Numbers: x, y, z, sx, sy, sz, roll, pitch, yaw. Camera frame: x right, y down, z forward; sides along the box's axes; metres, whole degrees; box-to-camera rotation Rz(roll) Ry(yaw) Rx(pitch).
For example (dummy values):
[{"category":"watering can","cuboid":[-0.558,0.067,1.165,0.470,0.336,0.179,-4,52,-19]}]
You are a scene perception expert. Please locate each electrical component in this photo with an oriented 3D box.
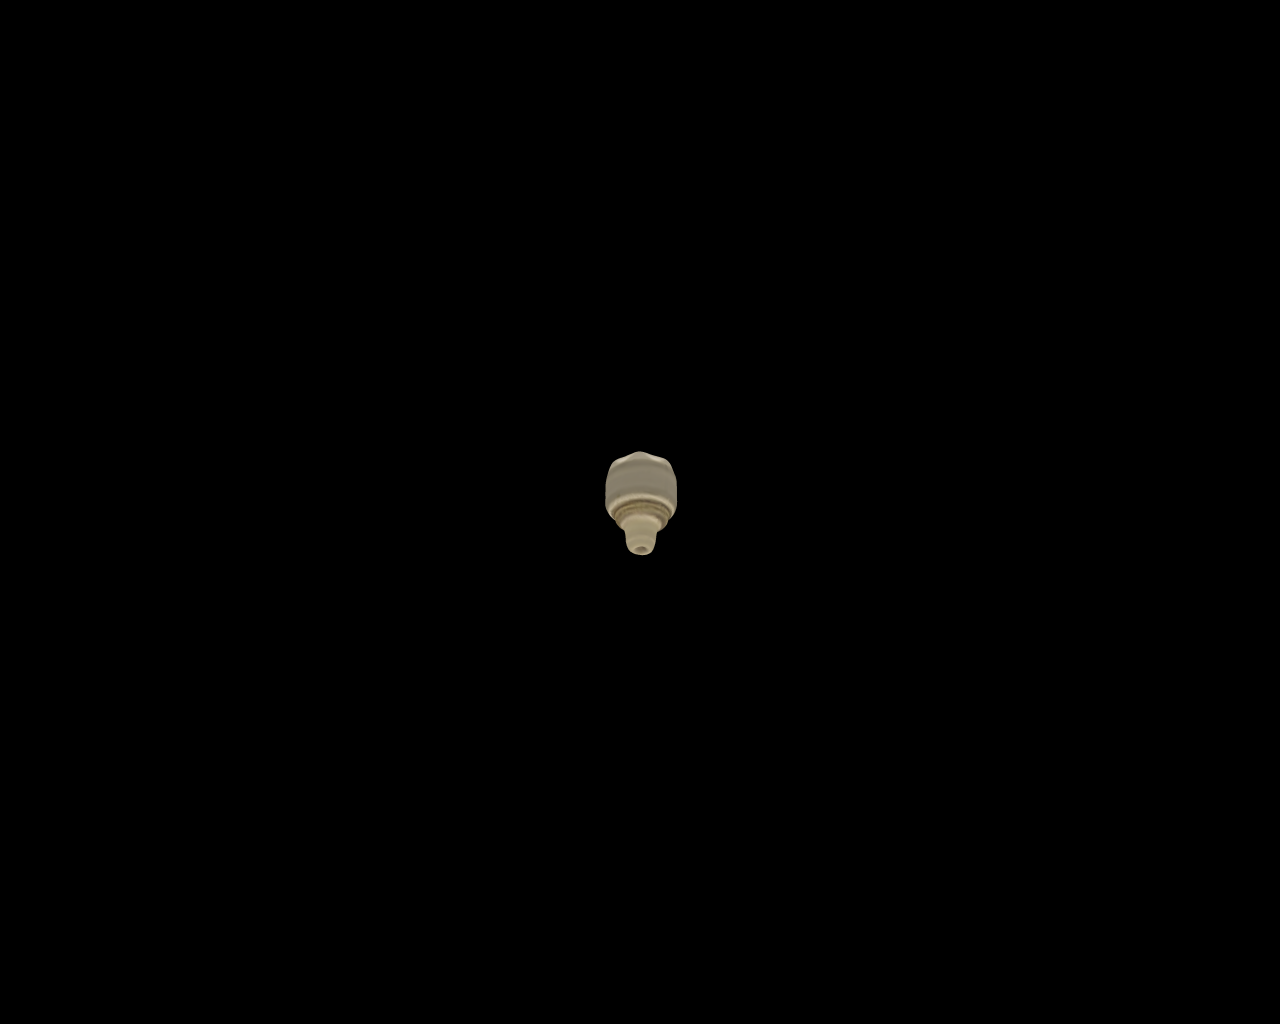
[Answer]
[{"category":"electrical component","cuboid":[0.001,-0.003,0.650,0.043,0.062,0.043,0,-32,0]}]
